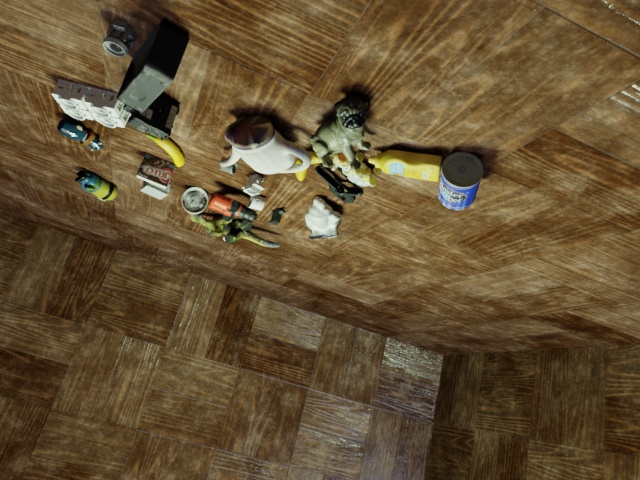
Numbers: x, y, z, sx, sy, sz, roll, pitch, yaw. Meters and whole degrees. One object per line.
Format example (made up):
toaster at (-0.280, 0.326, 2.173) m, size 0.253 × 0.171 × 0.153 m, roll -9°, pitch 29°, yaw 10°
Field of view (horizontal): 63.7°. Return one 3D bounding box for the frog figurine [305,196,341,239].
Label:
frog figurine at (0.006, -0.092, 1.832) m, size 0.138 × 0.125 × 0.156 m, roll 9°, pitch 124°, yaw 38°

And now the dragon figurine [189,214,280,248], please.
dragon figurine at (-0.390, -0.046, 2.266) m, size 0.408 × 0.123 × 0.243 m, roll 24°, pitch 176°, yaw -19°

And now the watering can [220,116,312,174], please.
watering can at (-0.195, -0.256, 1.471) m, size 0.348 × 0.106 × 0.220 m, roll 6°, pitch 157°, yaw 27°
